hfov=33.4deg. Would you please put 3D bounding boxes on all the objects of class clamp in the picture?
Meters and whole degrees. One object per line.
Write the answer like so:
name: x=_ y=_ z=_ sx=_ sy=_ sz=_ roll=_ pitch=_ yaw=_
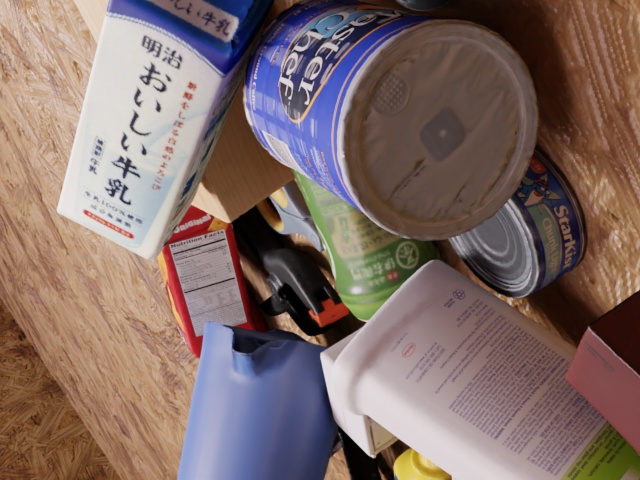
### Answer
clamp: x=0.047 y=0.243 z=0.989 sx=0.164 sy=0.036 sz=0.210 roll=-158 pitch=53 yaw=-86
clamp: x=-0.031 y=0.027 z=0.924 sx=0.172 sy=0.039 sz=0.120 roll=17 pitch=136 yaw=63

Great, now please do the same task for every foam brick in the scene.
foam brick: x=0.167 y=0.068 z=0.514 sx=0.078 sy=0.051 sz=0.053 roll=49 pitch=155 yaw=28

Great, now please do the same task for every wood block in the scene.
wood block: x=-0.092 y=-0.128 z=0.759 sx=0.090 sy=0.090 sz=0.206 roll=25 pitch=146 yaw=57

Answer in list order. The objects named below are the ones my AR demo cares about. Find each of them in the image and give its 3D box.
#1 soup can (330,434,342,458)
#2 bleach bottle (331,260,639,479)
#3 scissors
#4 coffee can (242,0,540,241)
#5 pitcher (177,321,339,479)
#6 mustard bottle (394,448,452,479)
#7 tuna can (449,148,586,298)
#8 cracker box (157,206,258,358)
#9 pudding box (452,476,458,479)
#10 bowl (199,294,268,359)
soup can: x=-0.025 y=0.164 z=1.041 sx=0.102 sy=0.068 sz=0.068 roll=49 pitch=156 yaw=29
bleach bottle: x=0.130 y=0.115 z=0.556 sx=0.251 sy=0.102 sz=0.068 roll=36 pitch=162 yaw=27
scissors: x=-0.006 y=0.001 z=0.862 sx=0.202 sy=0.016 sz=0.096 roll=54 pitch=159 yaw=18
coffee can: x=0.030 y=-0.068 z=0.547 sx=0.140 sy=0.102 sz=0.103 roll=37 pitch=150 yaw=62
pitcher: x=-0.053 y=0.196 z=0.899 sx=0.145 sy=0.149 sz=0.243 roll=0 pitch=75 yaw=62
mustard bottle: x=0.097 y=0.217 z=0.848 sx=0.096 sy=0.058 sz=0.191 roll=48 pitch=156 yaw=43
tuna can: x=0.102 y=-0.012 z=0.581 sx=0.086 sy=0.033 sz=0.086 roll=48 pitch=156 yaw=29
cracker box: x=-0.123 y=-0.023 z=0.963 sx=0.164 sy=0.072 sz=0.214 roll=-116 pitch=12 yaw=-45
pudding box: x=0.100 y=0.122 z=0.667 sx=0.113 sy=0.039 sz=0.090 roll=-88 pitch=-6 yaw=-52
bowl: x=-0.099 y=0.090 z=1.129 sx=0.162 sy=0.055 sz=0.162 roll=48 pitch=155 yaw=30
